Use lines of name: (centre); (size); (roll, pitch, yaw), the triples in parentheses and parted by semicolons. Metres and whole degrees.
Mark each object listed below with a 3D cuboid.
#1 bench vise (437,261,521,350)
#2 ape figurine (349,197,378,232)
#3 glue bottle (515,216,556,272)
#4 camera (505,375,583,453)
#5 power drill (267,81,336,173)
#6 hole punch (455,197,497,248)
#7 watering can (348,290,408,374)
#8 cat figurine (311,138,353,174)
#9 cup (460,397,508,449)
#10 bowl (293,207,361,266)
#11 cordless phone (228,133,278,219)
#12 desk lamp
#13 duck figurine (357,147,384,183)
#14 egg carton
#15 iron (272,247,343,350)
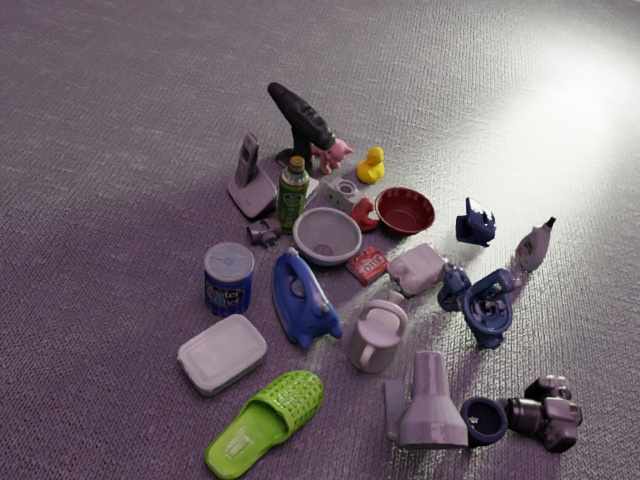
bench vise: (0.343, 0.118, 1.255); (0.207, 0.220, 0.122); (36, 53, 19)
ape figurine: (0.113, -0.070, 1.455); (0.076, 0.092, 0.077); (-4, 51, -14)
glue bottle: (0.543, 0.000, 1.424); (0.037, 0.173, 0.078); (-8, 52, -17)
camera: (0.446, 0.342, 1.164); (0.137, 0.101, 0.143); (9, 49, -3)
power drill: (-0.062, -0.284, 1.526); (0.229, 0.208, 0.076); (37, 53, 20)
hole punch: (0.413, -0.049, 1.495); (0.101, 0.091, 0.108); (11, 49, -1)
watering can: (0.122, 0.179, 1.178); (0.101, 0.194, 0.173); (8, 49, -4)
cat figurine: (0.025, -0.250, 1.574); (0.127, 0.118, 0.067); (40, 55, 22)
cup: (0.316, 0.361, 1.127); (0.118, 0.095, 0.091); (-28, 60, -30)
bowl: (0.013, 0.005, 1.384); (0.167, 0.075, 0.167); (6, 49, -6)
cordless phone: (-0.162, -0.158, 1.415); (0.094, 0.185, 0.147); (-25, 58, -28)
desk lamp: (0.188, 0.314, 1.064); (0.118, 0.213, 0.203); (5, 49, -7)
duck figurine: (0.147, -0.215, 1.589); (0.077, 0.086, 0.105); (24, 50, 10)
egg carton: (0.239, 0.071, 1.374); (0.151, 0.069, 0.107); (-25, 59, -28)
iron: (-0.041, 0.101, 1.248); (0.119, 0.141, 0.257); (-15, 55, -22)
